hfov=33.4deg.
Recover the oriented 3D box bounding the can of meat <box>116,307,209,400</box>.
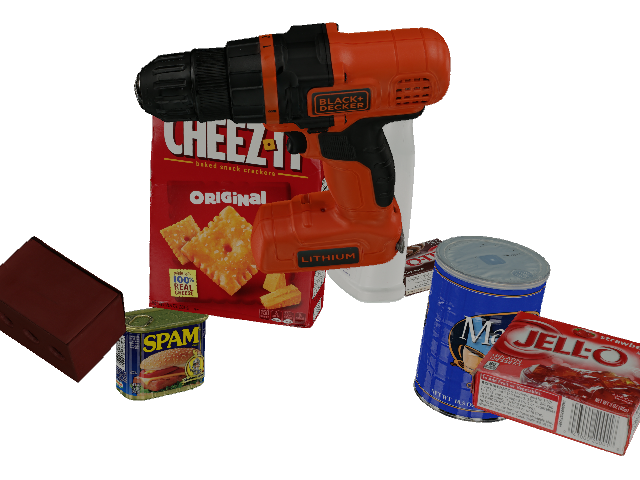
[{"bbox_3d":[-0.174,0.121,1.165,0.101,0.084,0.058,-8,18,-36],"label":"can of meat"}]

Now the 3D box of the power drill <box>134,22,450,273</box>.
[{"bbox_3d":[-0.014,-0.054,0.677,0.184,0.057,0.188,-4,-36,-1],"label":"power drill"}]

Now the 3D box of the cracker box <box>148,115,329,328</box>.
[{"bbox_3d":[-0.075,-0.032,1.008,0.164,0.214,0.072,8,21,9],"label":"cracker box"}]

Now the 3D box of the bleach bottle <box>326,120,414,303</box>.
[{"bbox_3d":[0.065,-0.065,1.161,0.068,0.251,0.103,-3,23,-29],"label":"bleach bottle"}]

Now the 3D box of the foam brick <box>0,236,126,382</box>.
[{"bbox_3d":[-0.175,0.046,0.705,0.078,0.051,0.053,30,-33,16],"label":"foam brick"}]

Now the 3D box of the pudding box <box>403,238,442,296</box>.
[{"bbox_3d":[0.152,0.039,1.589,0.113,0.039,0.090,-17,25,-20],"label":"pudding box"}]

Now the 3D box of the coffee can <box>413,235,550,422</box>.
[{"bbox_3d":[0.145,0.079,0.975,0.103,0.140,0.103,6,23,-3],"label":"coffee can"}]

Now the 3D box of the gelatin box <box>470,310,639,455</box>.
[{"bbox_3d":[0.139,0.077,0.600,0.089,0.030,0.073,16,31,26],"label":"gelatin box"}]
